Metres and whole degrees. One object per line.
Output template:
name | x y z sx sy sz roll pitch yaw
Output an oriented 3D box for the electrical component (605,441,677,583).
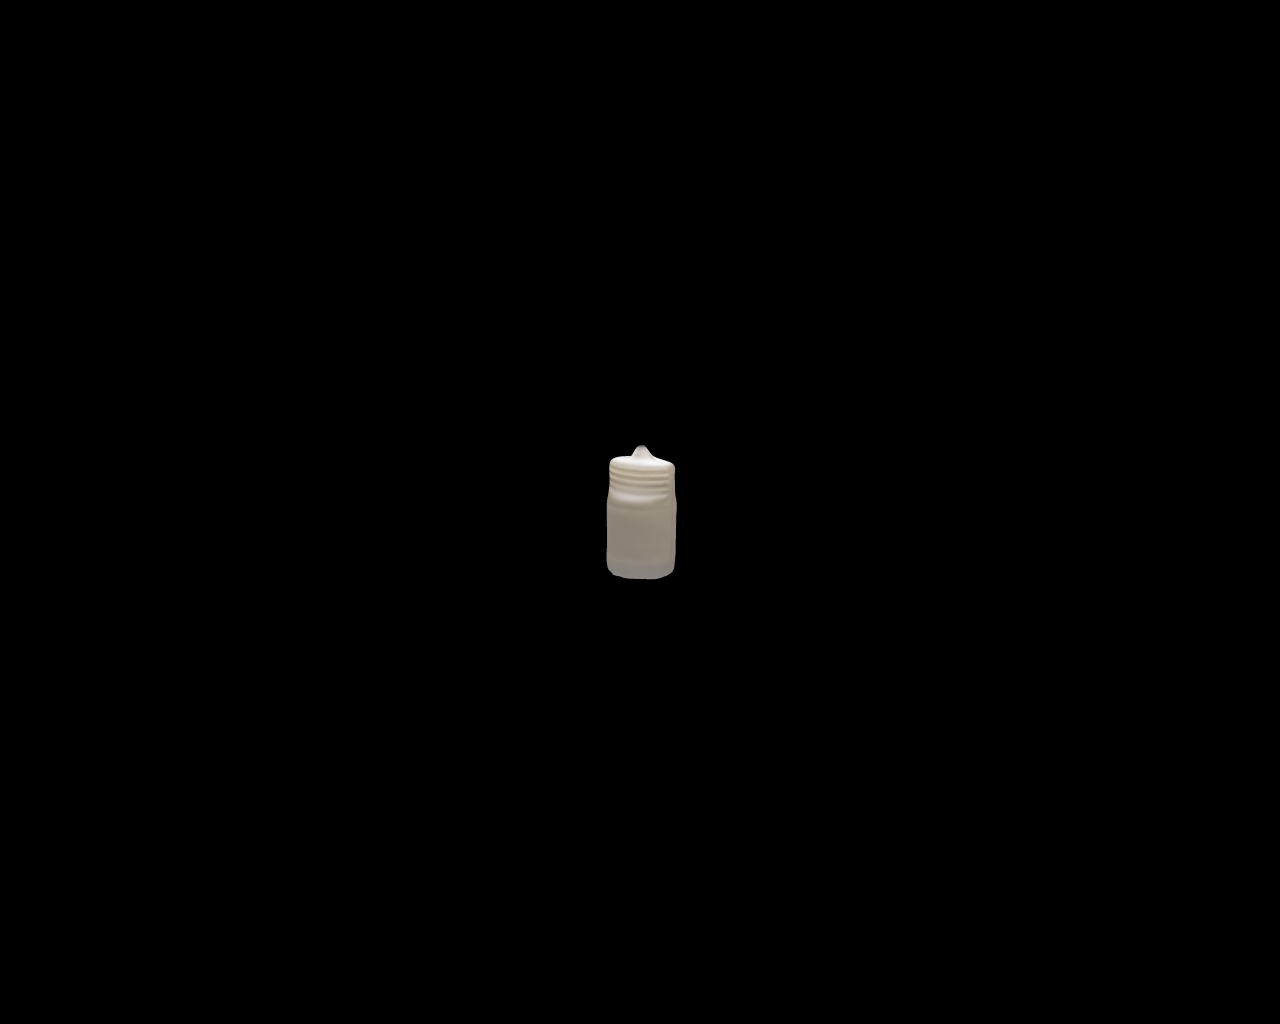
electrical component | 0.001 -0.003 0.650 0.043 0.080 0.043 0 16 0
